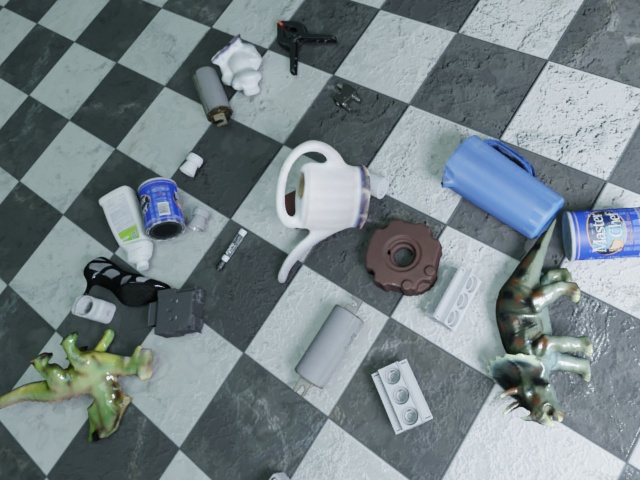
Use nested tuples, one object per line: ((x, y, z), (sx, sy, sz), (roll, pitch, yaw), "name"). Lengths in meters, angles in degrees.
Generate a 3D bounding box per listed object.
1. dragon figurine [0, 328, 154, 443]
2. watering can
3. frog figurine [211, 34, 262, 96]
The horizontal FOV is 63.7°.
((-0.571, 0.366, 1.233), (0.410, 0.246, 0.121), (-37, -20, 1), "dragon figurine")
((0.004, -0.061, 1.207), (0.224, 0.342, 0.105), (1, 20, -14), "watering can")
((-0.224, -0.499, 1.513), (0.138, 0.159, 0.122), (-41, 8, -11), "frog figurine")
